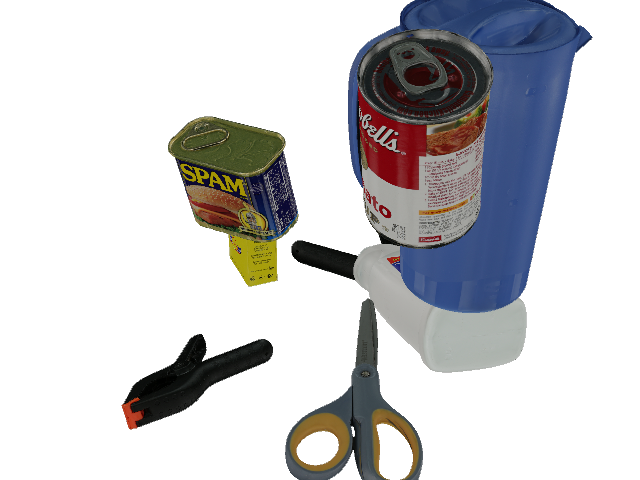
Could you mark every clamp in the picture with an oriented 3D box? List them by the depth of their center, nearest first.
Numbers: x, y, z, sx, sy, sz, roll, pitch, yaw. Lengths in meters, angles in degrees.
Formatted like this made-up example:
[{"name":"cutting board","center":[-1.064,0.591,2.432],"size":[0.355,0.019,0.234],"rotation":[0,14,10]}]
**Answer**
[{"name":"clamp","center":[-0.131,0.143,1.117],"size":[0.120,0.039,0.171],"rotation":[-11,19,36]},{"name":"clamp","center":[0.078,0.041,1.229],"size":[0.164,0.036,0.210],"rotation":[-18,49,-37]}]

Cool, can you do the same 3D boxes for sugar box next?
[{"name":"sugar box","center":[-0.087,-0.042,1.310],"size":[0.048,0.176,0.093],"rotation":[-12,26,-17]}]

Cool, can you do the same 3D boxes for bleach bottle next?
[{"name":"bleach bottle","center":[0.089,0.050,1.008],"size":[0.102,0.068,0.251],"rotation":[-3,14,-21]}]

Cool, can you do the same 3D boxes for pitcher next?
[{"name":"pitcher","center":[0.112,-0.065,0.844],"size":[0.149,0.243,0.144],"rotation":[17,35,23]}]

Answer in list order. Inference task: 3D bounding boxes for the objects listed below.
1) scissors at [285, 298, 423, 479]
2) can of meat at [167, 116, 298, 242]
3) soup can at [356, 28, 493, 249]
[{"name":"scissors","center":[0.013,0.102,0.732],"size":[0.096,0.016,0.202],"rotation":[-6,32,-10]},{"name":"can of meat","center":[-0.073,-0.051,0.919],"size":[0.102,0.084,0.057],"rotation":[17,49,29]},{"name":"soup can","center":[0.055,-0.052,0.569],"size":[0.068,0.068,0.102],"rotation":[0,-39,5]}]
